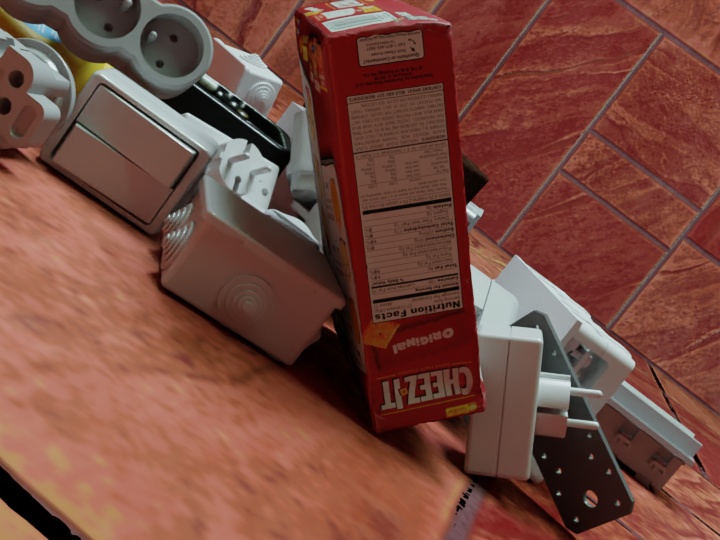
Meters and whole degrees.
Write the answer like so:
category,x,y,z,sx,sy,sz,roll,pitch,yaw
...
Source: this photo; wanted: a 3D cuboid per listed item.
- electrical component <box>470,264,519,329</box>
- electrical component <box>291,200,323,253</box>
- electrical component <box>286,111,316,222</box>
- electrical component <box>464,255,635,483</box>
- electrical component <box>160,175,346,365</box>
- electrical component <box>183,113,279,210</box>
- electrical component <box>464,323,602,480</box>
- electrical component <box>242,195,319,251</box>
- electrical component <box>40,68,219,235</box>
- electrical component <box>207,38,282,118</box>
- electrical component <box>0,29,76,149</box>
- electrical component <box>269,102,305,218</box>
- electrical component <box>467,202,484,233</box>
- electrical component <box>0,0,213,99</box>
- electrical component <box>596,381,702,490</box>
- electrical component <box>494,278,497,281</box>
category,x,y,z,sx,sy,sz,roll,pitch,yaw
electrical component,0.071,0.049,0.735,0.059,0.054,0.095,35,45,-12
electrical component,0.000,0.000,0.792,0.079,0.063,0.121,43,10,34
electrical component,-0.011,-0.069,0.798,0.078,0.057,0.113,4,-14,2
electrical component,0.124,0.068,0.788,0.060,0.105,0.186,35,9,-12
electrical component,-0.062,0.000,0.590,0.100,0.048,0.099,34,9,-18
electrical component,-0.090,-0.067,0.723,0.083,0.047,0.076,29,-23,-36
electrical component,0.104,0.079,0.636,0.076,0.083,0.047,6,5,8
electrical component,-0.069,-0.022,0.693,0.079,0.043,0.077,37,8,-2
electrical component,-0.128,-0.066,0.629,0.096,0.061,0.061,36,9,-10
electrical component,-0.130,-0.173,1.085,0.048,0.099,0.099,14,21,-38
electrical component,-0.188,-0.096,0.570,0.078,0.058,0.057,38,11,6
electrical component,-0.026,-0.070,0.972,0.150,0.089,0.062,42,10,32
electrical component,0.074,-0.036,1.137,0.060,0.105,0.186,37,8,3
electrical component,-0.163,-0.154,0.668,0.138,0.052,0.074,30,-13,-19
electrical component,0.254,0.148,1.025,0.121,0.063,0.079,38,8,3
electrical component,0.120,0.049,0.965,0.051,0.080,0.080,47,12,27
